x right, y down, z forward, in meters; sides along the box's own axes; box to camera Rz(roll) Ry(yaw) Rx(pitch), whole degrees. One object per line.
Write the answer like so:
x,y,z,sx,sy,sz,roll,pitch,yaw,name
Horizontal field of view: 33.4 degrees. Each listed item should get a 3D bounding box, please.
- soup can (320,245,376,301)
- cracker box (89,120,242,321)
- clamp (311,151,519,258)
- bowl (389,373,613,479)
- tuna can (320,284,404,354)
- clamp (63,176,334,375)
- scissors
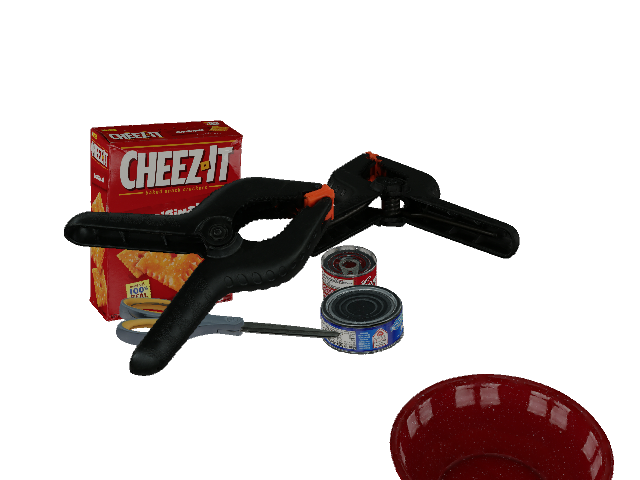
0.035,0.067,1.313,0.068,0.102,0.068,-1,31,0,soup can
-0.179,-0.024,1.234,0.163,0.214,0.072,-7,24,-30,cracker box
0.066,-0.029,0.863,0.164,0.036,0.210,4,20,-1,clamp
0.132,0.171,0.793,0.162,0.055,0.162,-1,34,0,bowl
0.042,0.079,1.094,0.086,0.034,0.086,-3,27,2,tuna can
-0.074,0.000,0.678,0.171,0.120,0.039,-30,-21,-22,clamp
-0.092,0.081,0.948,0.202,0.016,0.096,10,19,14,scissors
